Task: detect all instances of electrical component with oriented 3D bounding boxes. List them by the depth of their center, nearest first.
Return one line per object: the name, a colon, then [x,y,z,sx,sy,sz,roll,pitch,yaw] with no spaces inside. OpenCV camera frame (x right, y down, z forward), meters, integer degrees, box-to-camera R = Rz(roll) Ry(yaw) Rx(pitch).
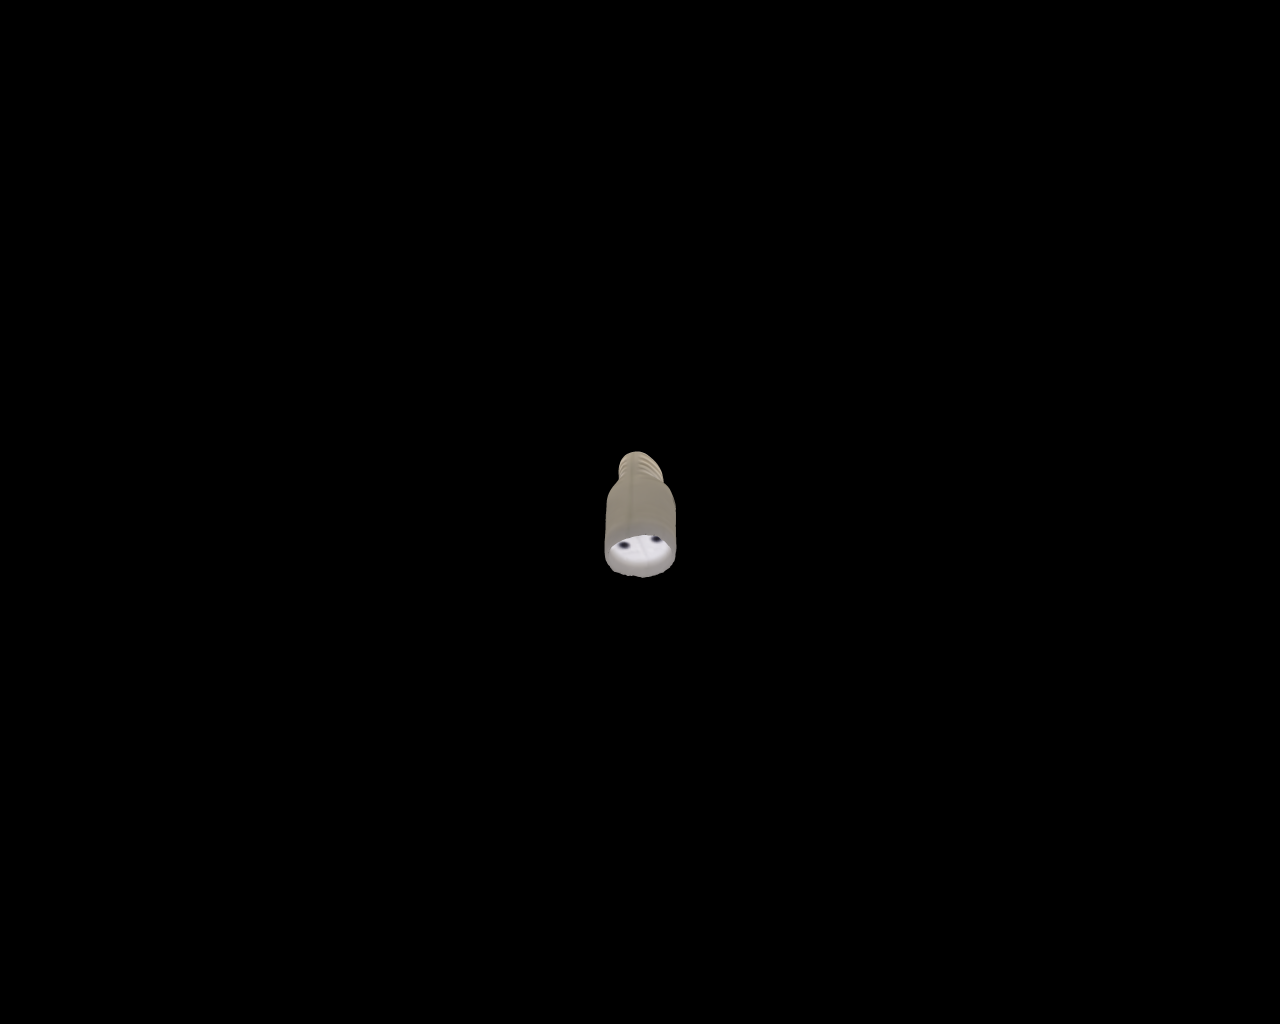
electrical component: [0.001,-0.003,0.650,0.043,0.081,0.043,0,-42,0]
